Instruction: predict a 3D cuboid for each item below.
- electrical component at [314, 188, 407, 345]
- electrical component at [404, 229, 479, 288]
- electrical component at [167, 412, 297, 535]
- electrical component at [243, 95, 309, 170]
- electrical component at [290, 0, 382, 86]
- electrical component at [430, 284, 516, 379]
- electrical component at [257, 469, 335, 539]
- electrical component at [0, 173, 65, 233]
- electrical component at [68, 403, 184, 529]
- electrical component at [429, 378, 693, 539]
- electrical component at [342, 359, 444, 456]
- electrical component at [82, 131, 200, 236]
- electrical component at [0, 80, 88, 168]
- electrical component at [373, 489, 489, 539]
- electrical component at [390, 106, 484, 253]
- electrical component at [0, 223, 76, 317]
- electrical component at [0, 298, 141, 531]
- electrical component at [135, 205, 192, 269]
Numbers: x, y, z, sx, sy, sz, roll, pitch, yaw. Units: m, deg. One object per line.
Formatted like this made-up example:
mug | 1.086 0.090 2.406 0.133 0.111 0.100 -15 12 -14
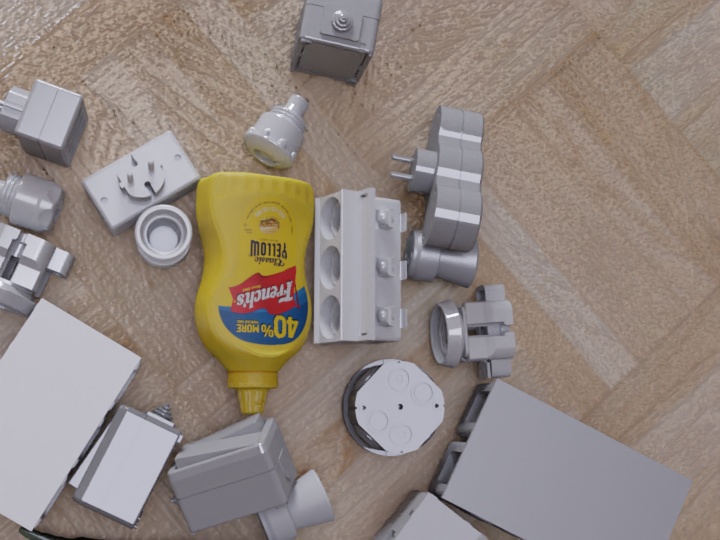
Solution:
electrical component | 0.000 0.000 0.889 0.063 0.079 0.121 5 81 -32
electrical component | 0.069 -0.010 0.914 0.055 0.045 0.045 8 81 -9
electrical component | -0.106 0.157 0.836 0.096 0.061 0.061 -19 101 8
electrical component | -0.065 -0.119 0.905 0.048 0.048 0.062 32 71 -5
electrical component | -0.019 -0.202 0.898 0.062 0.096 0.061 11 80 -8
electrical component | 0.093 0.053 0.904 0.057 0.058 0.078 -2 83 -13
electrical component | -0.054 0.192 0.864 0.055 0.045 0.045 -23 87 -12
electrical component | -0.271 -0.057 0.859 0.062 0.043 0.043 19 79 -6
electrical component | -0.180 0.144 0.838 0.061 0.062 0.096 27 78 -6
electrical component | 0.165 0.180 0.897 0.186 0.060 0.105 28 78 -6
electrical component | 0.028 0.113 0.886 0.080 0.051 0.080 1 82 -10
electrical component | -0.175 -0.073 0.862 0.083 0.076 0.047 -32 89 -13
electrical component | -0.263 -0.122 0.858 0.077 0.066 0.047 20 79 -7
electrical component | 0.080 0.259 0.870 0.150 0.062 0.089 39 77 -3
electrical component | 0.061 -0.081 0.899 0.074 0.052 0.138 10 55 -7
electrical component | -0.272 0.001 0.844 0.078 0.058 0.057 23 76 -5
electrical component | -0.246 0.110 0.831 0.089 0.062 0.150 32 78 -5
electrical component | -0.159 -0.026 0.869 0.045 0.055 0.045 1 82 -10
